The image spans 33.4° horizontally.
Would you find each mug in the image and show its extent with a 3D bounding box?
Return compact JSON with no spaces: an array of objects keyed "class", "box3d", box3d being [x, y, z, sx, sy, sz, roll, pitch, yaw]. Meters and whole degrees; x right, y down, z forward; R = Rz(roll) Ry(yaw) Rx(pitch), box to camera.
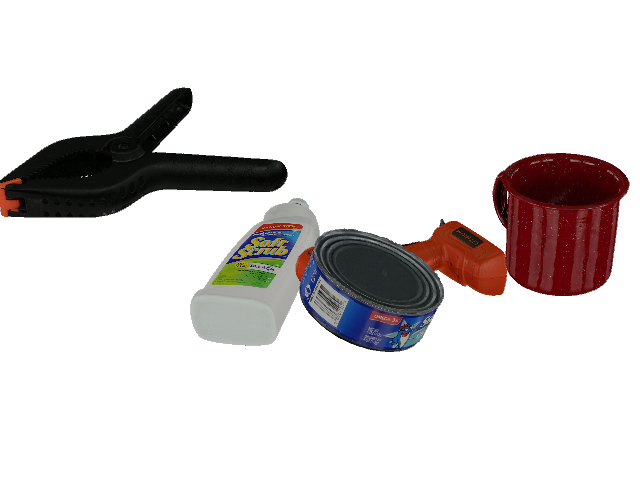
[{"class":"mug","box3d":[0.176,-0.015,0.824,0.093,0.081,0.117,-23,36,-31]}]

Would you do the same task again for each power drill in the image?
[{"class":"power drill","box3d":[0.089,0.041,1.067,0.187,0.057,0.185,-12,28,-23]}]

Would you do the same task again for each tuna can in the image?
[{"class":"tuna can","box3d":[0.031,0.031,0.662,0.086,0.034,0.086,18,28,-10]}]

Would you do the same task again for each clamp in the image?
[{"class":"clamp","box3d":[-0.142,-0.056,0.824,0.209,0.036,0.165,-25,42,-34]}]

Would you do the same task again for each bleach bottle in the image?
[{"class":"bleach bottle","box3d":[-0.065,0.023,1.261,0.103,0.068,0.250,4,33,13]}]
